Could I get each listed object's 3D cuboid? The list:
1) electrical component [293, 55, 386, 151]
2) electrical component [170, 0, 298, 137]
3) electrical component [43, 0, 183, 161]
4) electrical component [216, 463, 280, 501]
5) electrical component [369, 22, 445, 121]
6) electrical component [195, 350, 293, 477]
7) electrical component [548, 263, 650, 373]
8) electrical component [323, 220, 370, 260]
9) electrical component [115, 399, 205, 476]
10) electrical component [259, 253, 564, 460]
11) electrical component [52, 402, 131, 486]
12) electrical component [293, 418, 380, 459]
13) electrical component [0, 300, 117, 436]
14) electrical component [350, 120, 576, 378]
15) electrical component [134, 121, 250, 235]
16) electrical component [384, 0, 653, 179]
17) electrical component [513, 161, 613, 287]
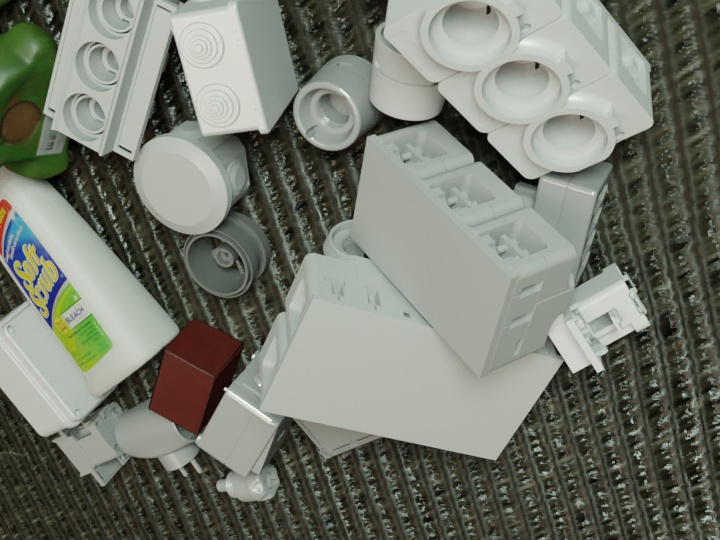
[{"bbox_3d":[-0.014,-0.113,0.737,0.055,0.047,0.055,12,124,19],"label":"electrical component"},{"bbox_3d":[-0.083,-0.144,0.721,0.048,0.099,0.099,-5,117,14],"label":"electrical component"},{"bbox_3d":[-0.174,-0.152,0.774,0.079,0.063,0.121,28,119,8],"label":"electrical component"},{"bbox_3d":[-0.105,0.194,0.981,0.061,0.035,0.035,-13,113,34],"label":"electrical component"},{"bbox_3d":[0.034,-0.130,0.700,0.055,0.055,0.047,22,130,13],"label":"electrical component"},{"bbox_3d":[-0.086,0.120,0.908,0.061,0.061,0.096,34,128,4],"label":"electrical component"},{"bbox_3d":[0.159,0.030,0.728,0.064,0.081,0.042,-30,104,13],"label":"electrical component"},{"bbox_3d":[0.000,0.000,0.795,0.078,0.058,0.057,20,129,15],"label":"electrical component"},{"bbox_3d":[-0.173,0.157,0.985,0.077,0.043,0.079,-19,110,34],"label":"electrical component"},{"bbox_3d":[0.032,0.061,0.766,0.186,0.060,0.105,15,125,-18],"label":"electrical component"},{"bbox_3d":[-0.250,0.159,1.026,0.064,0.042,0.081,-27,106,32],"label":"electrical component"},{"bbox_3d":[-0.012,0.103,0.866,0.061,0.061,0.096,51,135,-9],"label":"electrical component"},{"bbox_3d":[-0.280,0.083,0.971,0.057,0.078,0.113,-25,106,38],"label":"electrical component"},{"bbox_3d":[0.065,-0.018,0.702,0.150,0.062,0.089,48,144,34],"label":"electrical component"},{"bbox_3d":[-0.126,-0.072,0.816,0.080,0.051,0.080,12,124,19],"label":"electrical component"},{"bbox_3d":[0.095,-0.126,0.628,0.089,0.061,0.150,-23,133,35],"label":"electrical component"},{"bbox_3d":[0.119,-0.036,0.720,0.076,0.047,0.083,19,126,17],"label":"electrical component"}]
